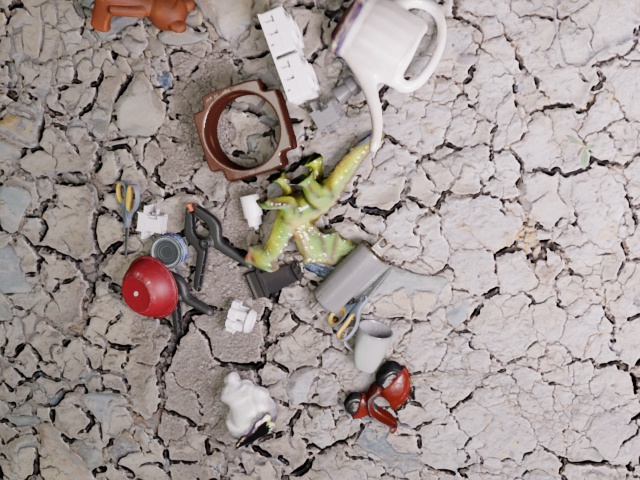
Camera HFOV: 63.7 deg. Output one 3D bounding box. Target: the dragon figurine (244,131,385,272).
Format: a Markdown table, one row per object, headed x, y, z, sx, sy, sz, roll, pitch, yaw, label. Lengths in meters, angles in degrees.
| x | y | z | sx | sy | sz | roll | pitch | yaw | label |
| --- | --- | --- | --- | --- | --- | --- | --- | --- | --- |
| 0.004 | -0.059 | 1.163 | 0.410 | 0.124 | 0.239 | -26 | 113 | -1 | dragon figurine |

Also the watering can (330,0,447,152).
| x | y | z | sx | sy | sz | roll | pitch | yaw | label |
| --- | --- | --- | --- | --- | --- | --- | --- | --- | --- |
| 0.119 | -0.373 | 1.067 | 0.224 | 0.103 | 0.349 | 30 | 84 | 2 | watering can |

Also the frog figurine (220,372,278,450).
| x | y | z | sx | sy | sz | roll | pitch | yaw | label |
| --- | --- | --- | --- | --- | --- | --- | --- | --- | --- |
| -0.183 | 0.404 | 1.257 | 0.135 | 0.122 | 0.162 | -55 | 52 | 21 | frog figurine |
